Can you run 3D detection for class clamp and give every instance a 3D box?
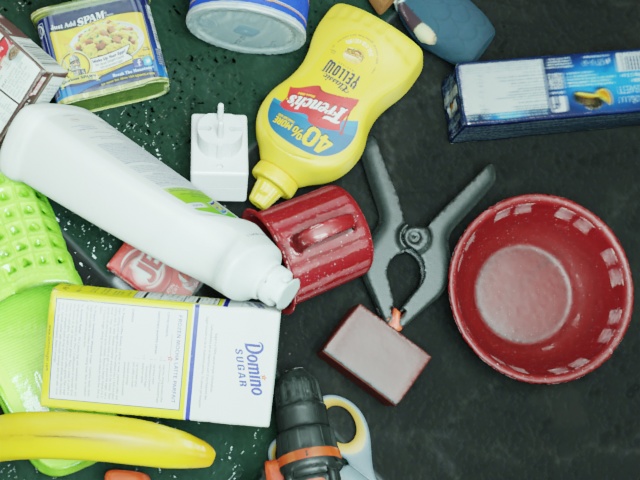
[{"bbox_3d":[0.071,-0.008,0.926,0.120,0.039,0.171,20,77,8],"label":"clamp"}]

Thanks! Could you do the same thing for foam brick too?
[{"bbox_3d":[0.044,0.097,0.897,0.078,0.053,0.051,37,79,-1],"label":"foam brick"}]

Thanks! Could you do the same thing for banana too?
[{"bbox_3d":[-0.181,0.153,0.814,0.198,0.069,0.037,0,69,8],"label":"banana"}]

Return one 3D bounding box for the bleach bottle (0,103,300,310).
[{"bbox_3d":[-0.126,-0.021,0.832,0.251,0.102,0.068,32,107,21],"label":"bleach bottle"}]

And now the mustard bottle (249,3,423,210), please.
[{"bbox_3d":[0.001,-0.106,0.921,0.096,0.058,0.191,33,79,12],"label":"mustard bottle"}]

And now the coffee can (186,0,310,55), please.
[{"bbox_3d":[-0.054,-0.243,0.915,0.102,0.103,0.140,8,80,-5],"label":"coffee can"}]

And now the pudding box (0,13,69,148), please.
[{"bbox_3d":[-0.277,-0.136,0.879,0.113,0.039,0.090,41,105,13],"label":"pudding box"}]

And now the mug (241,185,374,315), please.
[{"bbox_3d":[-0.006,0.001,0.874,0.081,0.117,0.093,-22,82,-21],"label":"mug"}]

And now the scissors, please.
[{"bbox_3d":[0.055,0.202,0.900,0.201,0.016,0.096,25,79,-2],"label":"scissors"}]

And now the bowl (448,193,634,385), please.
[{"bbox_3d":[0.183,0.044,0.920,0.162,0.055,0.162,1,81,-7],"label":"bowl"}]

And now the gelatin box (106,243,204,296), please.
[{"bbox_3d":[-0.125,0.011,0.902,0.073,0.030,0.089,37,78,1],"label":"gelatin box"}]

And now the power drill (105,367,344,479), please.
[{"bbox_3d":[-0.072,0.202,0.846,0.187,0.057,0.184,-12,62,1],"label":"power drill"}]

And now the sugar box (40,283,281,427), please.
[{"bbox_3d":[-0.121,0.088,0.824,0.176,0.048,0.093,6,96,-4],"label":"sugar box"}]

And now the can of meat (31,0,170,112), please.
[{"bbox_3d":[-0.185,-0.159,0.910,0.102,0.057,0.084,-15,85,-8],"label":"can of meat"}]
